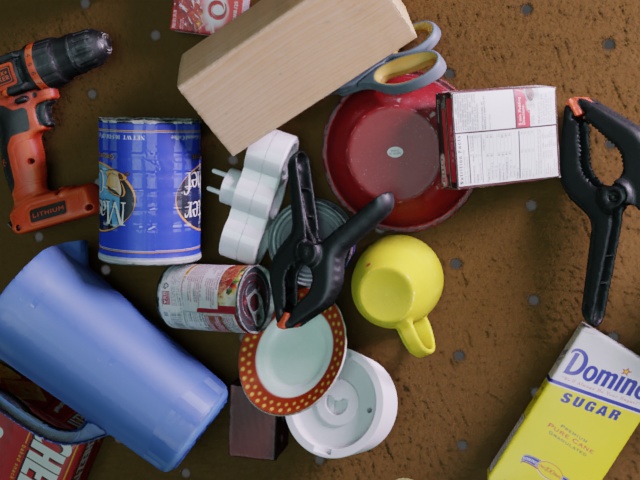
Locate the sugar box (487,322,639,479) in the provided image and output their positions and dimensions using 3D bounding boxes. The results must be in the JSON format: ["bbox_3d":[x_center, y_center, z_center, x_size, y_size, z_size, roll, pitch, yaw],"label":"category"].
[{"bbox_3d":[0.244,0.177,1.019,0.093,0.048,0.176,31,97,7],"label":"sugar box"}]

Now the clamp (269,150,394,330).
[{"bbox_3d":[0.005,0.009,1.015,0.120,0.039,0.171,19,103,38],"label":"clamp"}]

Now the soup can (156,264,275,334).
[{"bbox_3d":[-0.105,0.058,1.067,0.102,0.068,0.068,1,98,30],"label":"soup can"}]

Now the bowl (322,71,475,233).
[{"bbox_3d":[0.075,-0.084,1.027,0.162,0.055,0.162,2,98,12],"label":"bowl"}]

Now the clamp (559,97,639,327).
[{"bbox_3d":[0.271,-0.032,0.983,0.165,0.036,0.210,-38,72,34],"label":"clamp"}]

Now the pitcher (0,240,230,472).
[{"bbox_3d":[-0.222,0.132,1.087,0.243,0.144,0.149,38,128,2],"label":"pitcher"}]

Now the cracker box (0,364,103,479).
[{"bbox_3d":[-0.360,0.225,1.159,0.214,0.072,0.164,25,103,8],"label":"cracker box"}]

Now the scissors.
[{"bbox_3d":[0.037,-0.165,1.036,0.202,0.096,0.016,-3,141,37],"label":"scissors"}]

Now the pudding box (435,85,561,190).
[{"bbox_3d":[0.165,-0.096,0.988,0.113,0.039,0.090,-6,98,-17],"label":"pudding box"}]

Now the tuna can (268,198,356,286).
[{"bbox_3d":[-0.007,0.001,1.068,0.086,0.033,0.086,2,98,13],"label":"tuna can"}]

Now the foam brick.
[{"bbox_3d":[-0.062,0.181,1.096,0.051,0.053,0.078,4,99,12],"label":"foam brick"}]

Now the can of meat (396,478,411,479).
[{"bbox_3d":[0.083,0.301,1.064,0.057,0.084,0.102,13,100,10],"label":"can of meat"}]

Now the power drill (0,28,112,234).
[{"bbox_3d":[-0.278,-0.111,1.103,0.185,0.057,0.187,-16,91,18],"label":"power drill"}]

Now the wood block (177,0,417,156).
[{"bbox_3d":[-0.024,-0.182,1.004,0.206,0.090,0.090,-32,117,15],"label":"wood block"}]

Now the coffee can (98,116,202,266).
[{"bbox_3d":[-0.169,-0.051,1.061,0.103,0.102,0.140,3,98,12],"label":"coffee can"}]

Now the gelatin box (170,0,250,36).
[{"bbox_3d":[-0.107,-0.247,1.057,0.073,0.030,0.089,9,100,11],"label":"gelatin box"}]
